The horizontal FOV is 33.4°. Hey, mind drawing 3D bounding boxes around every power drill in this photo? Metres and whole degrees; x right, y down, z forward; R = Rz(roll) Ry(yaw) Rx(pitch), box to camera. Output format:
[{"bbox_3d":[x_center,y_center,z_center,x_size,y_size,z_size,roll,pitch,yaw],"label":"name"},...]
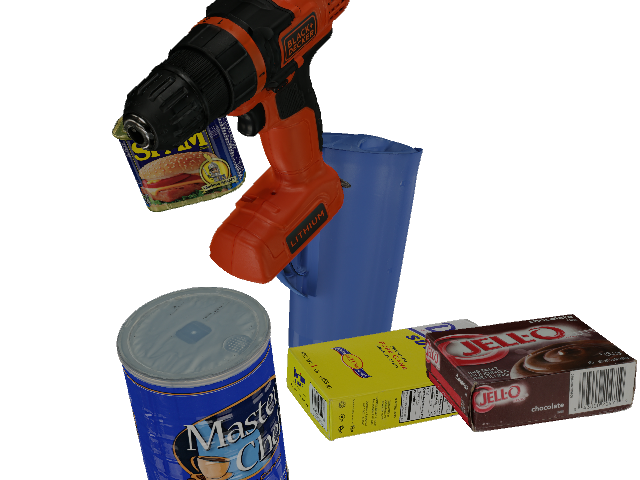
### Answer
[{"bbox_3d":[-0.042,-0.063,0.660,0.057,0.188,0.184,27,53,25],"label":"power drill"}]

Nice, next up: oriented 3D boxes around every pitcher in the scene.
[{"bbox_3d":[0.021,0.009,1.128,0.149,0.243,0.145,6,13,2],"label":"pitcher"}]

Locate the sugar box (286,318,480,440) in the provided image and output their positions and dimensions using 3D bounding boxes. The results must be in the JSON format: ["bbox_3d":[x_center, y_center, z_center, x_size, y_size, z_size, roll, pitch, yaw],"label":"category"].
[{"bbox_3d":[0.069,0.113,0.895,0.176,0.048,0.093,-10,26,-21],"label":"sugar box"}]

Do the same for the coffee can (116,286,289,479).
[{"bbox_3d":[-0.079,0.118,0.743,0.103,0.140,0.103,-4,32,2],"label":"coffee can"}]

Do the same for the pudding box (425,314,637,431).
[{"bbox_3d":[0.135,0.084,0.701,0.113,0.039,0.090,-4,17,-13],"label":"pudding box"}]

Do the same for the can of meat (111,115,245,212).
[{"bbox_3d":[-0.126,-0.080,0.975,0.102,0.084,0.057,-12,30,10],"label":"can of meat"}]
